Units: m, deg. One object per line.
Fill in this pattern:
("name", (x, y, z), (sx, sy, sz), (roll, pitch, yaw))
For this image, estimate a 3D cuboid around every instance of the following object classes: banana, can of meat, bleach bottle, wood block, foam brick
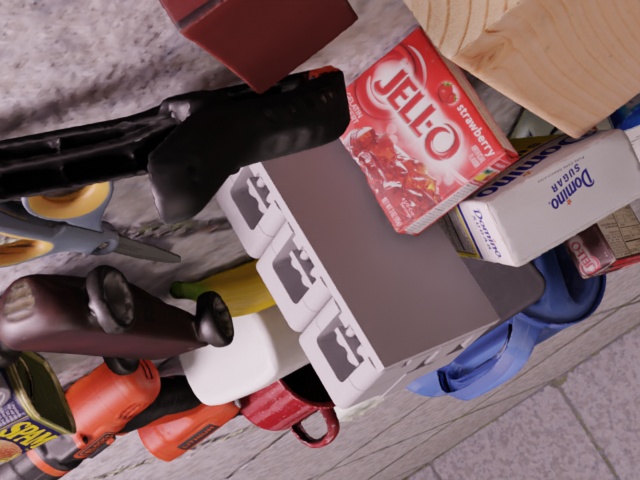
("banana", (-0.007, 0.008, 0.753), (0.197, 0.037, 0.069), (-29, 165, -5))
("can of meat", (-0.213, 0.111, 0.677), (0.084, 0.057, 0.102), (-26, 162, -5))
("bleach bottle", (0.005, 0.065, 0.890), (0.103, 0.068, 0.250), (-26, 173, 39))
("wood block", (0.105, -0.122, 0.491), (0.091, 0.090, 0.205), (-37, 161, 20))
("foam brick", (-0.028, -0.099, 0.400), (0.053, 0.051, 0.078), (-35, 162, 10))

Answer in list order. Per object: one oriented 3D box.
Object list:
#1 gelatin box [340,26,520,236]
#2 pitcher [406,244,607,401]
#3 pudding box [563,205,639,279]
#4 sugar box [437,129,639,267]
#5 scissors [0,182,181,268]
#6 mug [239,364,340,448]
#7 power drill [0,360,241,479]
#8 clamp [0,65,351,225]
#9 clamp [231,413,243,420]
("gelatin box", (0.053, -0.059, 0.579), (0.073, 0.089, 0.030), (-38, 160, 21))
("pitcher", (0.150, 0.073, 1.026), (0.149, 0.145, 0.243), (-21, 163, -32))
("pudding box", (0.233, -0.026, 0.922), (0.039, 0.113, 0.089), (-34, 163, 35))
("sugar box", (0.110, -0.028, 0.647), (0.093, 0.048, 0.176), (-29, -173, -12))
("scissors", (-0.111, -0.012, 0.567), (0.096, 0.016, 0.201), (-39, 161, 26))
("mug", (-0.022, 0.129, 0.945), (0.093, 0.117, 0.082), (-20, 165, -43))
("power drill", (-0.164, 0.154, 0.870), (0.185, 0.057, 0.187), (-37, 162, 20))
("clamp", (-0.047, -0.043, 0.450), (0.165, 0.036, 0.209), (7, -159, 45))
("clamp", (-0.092, 0.158, 1.034), (0.171, 0.039, 0.120), (-15, 152, -31))
